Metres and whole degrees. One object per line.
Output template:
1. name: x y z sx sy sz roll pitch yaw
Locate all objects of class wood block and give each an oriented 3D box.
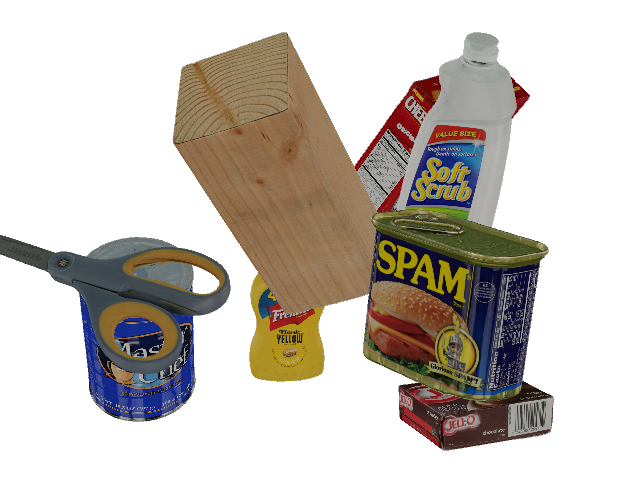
1. wood block: -0.027 -0.045 0.834 0.090 0.091 0.206 -15 -45 15

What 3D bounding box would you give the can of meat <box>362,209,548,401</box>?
1. can of meat: 0.072 0.035 0.600 0.057 0.084 0.102 -7 19 -41

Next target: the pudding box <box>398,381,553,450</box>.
1. pudding box: 0.138 0.151 0.961 0.113 0.039 0.090 -3 11 -20

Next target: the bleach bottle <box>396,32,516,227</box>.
1. bleach bottle: 0.127 -0.081 1.021 0.103 0.251 0.068 23 40 22

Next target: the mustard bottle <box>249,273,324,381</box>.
1. mustard bottle: -0.041 0.083 1.361 0.096 0.192 0.058 -1 20 -8

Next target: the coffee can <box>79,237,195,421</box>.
1. coffee can: -0.168 0.082 0.988 0.103 0.140 0.103 2 39 -2

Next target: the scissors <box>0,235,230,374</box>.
1. scissors: -0.157 0.033 0.660 0.202 0.096 0.016 4 -38 10

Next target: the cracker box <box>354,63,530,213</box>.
1. cracker box: 0.118 -0.101 1.226 0.163 0.072 0.214 -23 -23 -45
